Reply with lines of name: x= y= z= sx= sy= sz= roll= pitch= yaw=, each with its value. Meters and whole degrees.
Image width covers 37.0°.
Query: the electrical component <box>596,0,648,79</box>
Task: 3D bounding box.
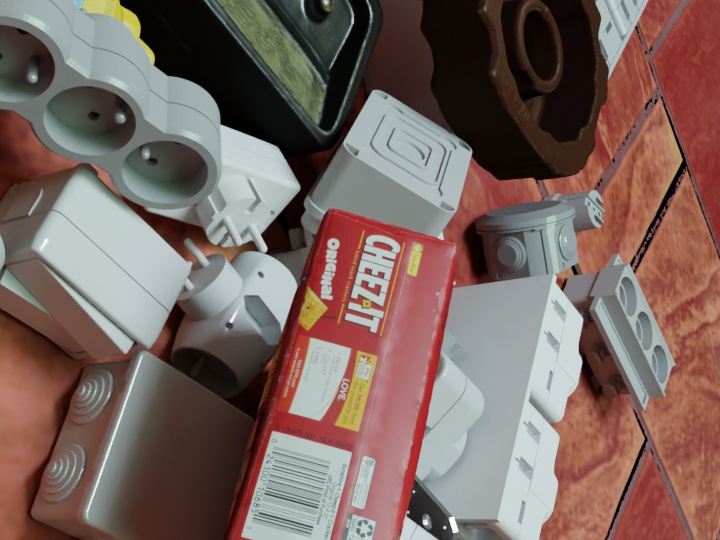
electrical component: x=0.171 y=-0.209 z=0.928 sx=0.060 sy=0.105 sz=0.186 roll=58 pitch=43 yaw=-26

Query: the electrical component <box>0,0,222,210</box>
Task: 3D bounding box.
electrical component: x=-0.121 y=-0.091 z=0.491 sx=0.138 sy=0.052 sz=0.073 roll=35 pitch=33 yaw=-38

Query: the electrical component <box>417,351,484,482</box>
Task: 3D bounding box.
electrical component: x=0.030 y=0.098 z=0.694 sx=0.095 sy=0.054 sz=0.059 roll=-47 pitch=126 yaw=-4

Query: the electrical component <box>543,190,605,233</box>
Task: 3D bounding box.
electrical component: x=0.192 y=-0.051 z=0.969 sx=0.040 sy=0.046 sz=0.040 roll=15 pitch=71 yaw=-50

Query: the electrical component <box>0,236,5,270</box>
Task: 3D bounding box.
electrical component: x=-0.191 y=-0.003 z=0.458 sx=0.057 sy=0.058 sz=0.078 roll=-51 pitch=121 yaw=-41

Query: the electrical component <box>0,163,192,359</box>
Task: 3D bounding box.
electrical component: x=-0.134 y=0.005 z=0.525 sx=0.096 sy=0.062 sz=0.061 roll=48 pitch=48 yaw=-35

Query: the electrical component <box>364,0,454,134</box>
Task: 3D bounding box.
electrical component: x=0.051 y=-0.170 z=0.778 sx=0.062 sy=0.089 sz=0.150 roll=-15 pitch=94 yaw=-52

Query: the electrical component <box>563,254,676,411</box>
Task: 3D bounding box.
electrical component: x=0.234 y=0.058 z=0.985 sx=0.121 sy=0.063 sz=0.078 roll=59 pitch=42 yaw=-25

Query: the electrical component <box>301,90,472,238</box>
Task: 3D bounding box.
electrical component: x=0.017 y=-0.052 z=0.654 sx=0.078 sy=0.057 sz=0.113 roll=31 pitch=29 yaw=-5

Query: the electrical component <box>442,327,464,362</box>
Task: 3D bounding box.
electrical component: x=0.043 y=0.059 z=0.743 sx=0.046 sy=0.040 sz=0.040 roll=-39 pitch=120 yaw=-5

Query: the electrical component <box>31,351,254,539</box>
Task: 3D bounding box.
electrical component: x=-0.109 y=0.100 z=0.547 sx=0.100 sy=0.048 sz=0.099 roll=41 pitch=52 yaw=-40

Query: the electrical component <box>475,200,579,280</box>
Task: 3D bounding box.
electrical component: x=0.135 y=-0.025 z=0.864 sx=0.080 sy=0.080 sz=0.051 roll=-23 pitch=105 yaw=-52

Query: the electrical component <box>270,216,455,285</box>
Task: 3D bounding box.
electrical component: x=0.000 y=0.000 z=0.697 sx=0.121 sy=0.063 sz=0.078 roll=-12 pitch=92 yaw=-52

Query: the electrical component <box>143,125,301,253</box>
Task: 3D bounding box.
electrical component: x=-0.074 y=-0.039 z=0.596 sx=0.083 sy=0.047 sz=0.075 roll=16 pitch=35 yaw=-48

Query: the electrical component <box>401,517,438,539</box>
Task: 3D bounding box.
electrical component: x=0.022 y=0.195 z=0.645 sx=0.076 sy=0.083 sz=0.047 roll=37 pitch=48 yaw=-2

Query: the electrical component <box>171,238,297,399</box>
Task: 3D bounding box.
electrical component: x=-0.080 y=0.018 z=0.607 sx=0.079 sy=0.043 sz=0.077 roll=55 pitch=44 yaw=-29

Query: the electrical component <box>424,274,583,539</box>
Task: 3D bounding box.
electrical component: x=0.085 y=0.101 z=0.749 sx=0.060 sy=0.105 sz=0.186 roll=47 pitch=49 yaw=-36
